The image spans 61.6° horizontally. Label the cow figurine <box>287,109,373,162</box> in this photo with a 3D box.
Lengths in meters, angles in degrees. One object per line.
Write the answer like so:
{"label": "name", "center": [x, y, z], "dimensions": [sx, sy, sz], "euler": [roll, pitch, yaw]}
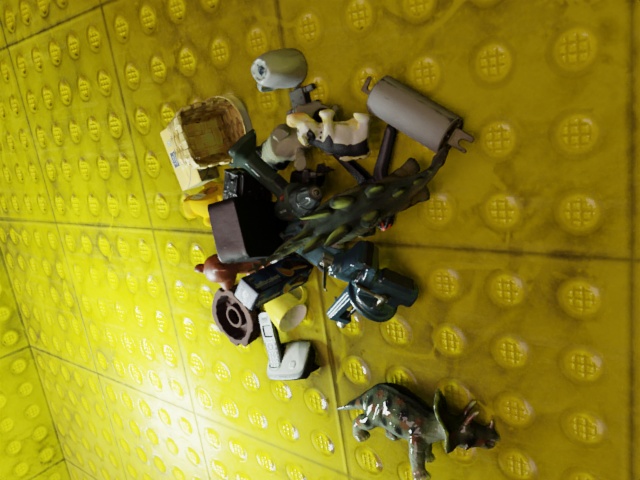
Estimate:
{"label": "cow figurine", "center": [0.017, -0.204, 1.049], "dimensions": [0.167, 0.068, 0.098], "euler": [3, 101, 7]}

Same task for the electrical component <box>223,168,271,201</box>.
{"label": "electrical component", "center": [-0.174, -0.111, 1.294], "dimensions": [0.058, 0.115, 0.134], "euler": [25, 121, 36]}

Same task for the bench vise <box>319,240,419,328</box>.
{"label": "bench vise", "center": [0.075, 0.112, 1.130], "dimensions": [0.240, 0.223, 0.129], "euler": [126, 150, -44]}

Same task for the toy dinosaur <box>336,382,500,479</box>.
{"label": "toy dinosaur", "center": [0.179, 0.385, 1.194], "dimensions": [0.405, 0.131, 0.192], "euler": [14, 103, 41]}

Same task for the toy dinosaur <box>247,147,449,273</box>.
{"label": "toy dinosaur", "center": [0.047, -0.044, 1.023], "dimensions": [0.471, 0.198, 0.105], "euler": [-33, 83, 37]}

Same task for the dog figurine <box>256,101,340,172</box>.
{"label": "dog figurine", "center": [-0.048, -0.228, 1.172], "dimensions": [0.121, 0.172, 0.191], "euler": [64, 166, -15]}

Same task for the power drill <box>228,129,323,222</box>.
{"label": "power drill", "center": [-0.088, -0.127, 1.096], "dimensions": [0.207, 0.086, 0.232], "euler": [39, 165, -2]}

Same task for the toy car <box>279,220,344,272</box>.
{"label": "toy car", "center": [-0.002, -0.004, 1.203], "dimensions": [0.162, 0.109, 0.103], "euler": [34, 108, 16]}

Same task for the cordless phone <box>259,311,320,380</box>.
{"label": "cordless phone", "center": [-0.089, 0.267, 1.393], "dimensions": [0.147, 0.089, 0.184], "euler": [-15, 92, 43]}

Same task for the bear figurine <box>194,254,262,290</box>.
{"label": "bear figurine", "center": [-0.202, 0.081, 1.338], "dimensions": [0.120, 0.196, 0.131], "euler": [-7, 103, 38]}

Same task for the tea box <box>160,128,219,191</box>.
{"label": "tea box", "center": [-0.347, -0.227, 1.427], "dimensions": [0.098, 0.068, 0.169], "euler": [-19, 95, 43]}

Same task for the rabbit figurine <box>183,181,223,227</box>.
{"label": "rabbit figurine", "center": [-0.246, -0.057, 1.399], "dimensions": [0.163, 0.122, 0.173], "euler": [5, 124, 29]}

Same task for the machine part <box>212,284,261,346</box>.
{"label": "machine part", "center": [-0.230, 0.208, 1.506], "dimensions": [0.180, 0.056, 0.179], "euler": [17, 117, 36]}

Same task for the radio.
{"label": "radio", "center": [-0.146, -0.019, 1.185], "dimensions": [0.073, 0.229, 0.131], "euler": [-14, 84, 24]}

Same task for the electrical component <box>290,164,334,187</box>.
{"label": "electrical component", "center": [-0.019, -0.141, 1.167], "dimensions": [0.078, 0.102, 0.045], "euler": [22, 114, 23]}

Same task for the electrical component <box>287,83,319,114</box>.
{"label": "electrical component", "center": [-0.041, -0.302, 1.171], "dimensions": [0.094, 0.021, 0.063], "euler": [-11, 99, 43]}

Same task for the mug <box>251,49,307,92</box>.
{"label": "mug", "center": [-0.099, -0.356, 1.141], "dimensions": [0.109, 0.107, 0.081], "euler": [-33, 83, 41]}

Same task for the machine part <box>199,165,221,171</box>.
{"label": "machine part", "center": [-0.306, -0.248, 1.375], "dimensions": [0.039, 0.084, 0.138], "euler": [-16, 96, 51]}

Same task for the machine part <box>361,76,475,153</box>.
{"label": "machine part", "center": [0.171, -0.228, 0.982], "dimensions": [0.243, 0.079, 0.079], "euler": [37, 127, 23]}

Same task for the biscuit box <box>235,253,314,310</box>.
{"label": "biscuit box", "center": [-0.104, 0.094, 1.254], "dimensions": [0.063, 0.202, 0.059], "euler": [40, 127, 21]}
